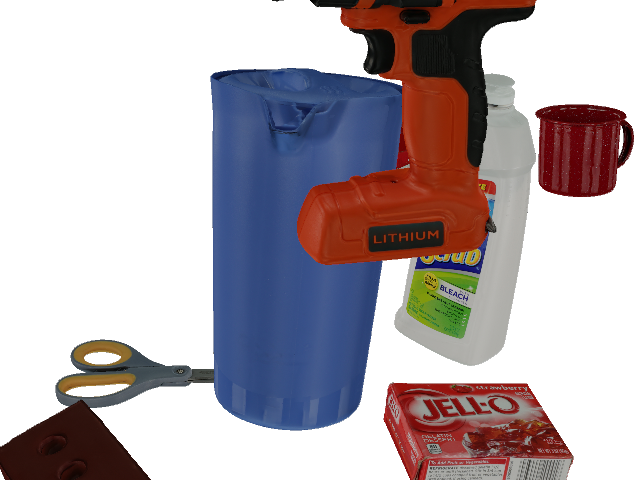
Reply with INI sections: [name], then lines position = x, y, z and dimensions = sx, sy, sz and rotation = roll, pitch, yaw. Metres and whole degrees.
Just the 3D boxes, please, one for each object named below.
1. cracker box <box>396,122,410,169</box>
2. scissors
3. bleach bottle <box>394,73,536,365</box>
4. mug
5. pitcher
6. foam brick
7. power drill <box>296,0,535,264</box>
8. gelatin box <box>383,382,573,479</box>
[cracker box]
position = 0.045, -0.053, 1.183
dimensions = 0.163, 0.072, 0.214
rotation = -16, -30, -44
[scissors]
position = -0.138, 0.112, 0.959
dimensions = 0.201, 0.016, 0.096
rotation = -8, 32, -18
[bleach bottle]
position = 0.126, -0.021, 0.909
dimensions = 0.103, 0.251, 0.067
rotation = 27, 36, 35
[mug]
position = 0.285, -0.097, 1.138
dimensions = 0.117, 0.081, 0.093
rotation = -11, 22, -26
[pitcher]
position = -0.013, 0.000, 0.758
dimensions = 0.148, 0.243, 0.145
rotation = -8, 20, -36
[foam brick]
position = -0.115, 0.128, 0.521
dimensions = 0.052, 0.051, 0.078
rotation = -29, 42, -25
[power drill]
position = 0.029, -0.080, 0.544
dimensions = 0.184, 0.188, 0.057
rotation = -4, 33, -12
[gelatin box]
position = 0.087, 0.111, 0.604
dimensions = 0.089, 0.030, 0.073
rotation = 3, 25, -12
